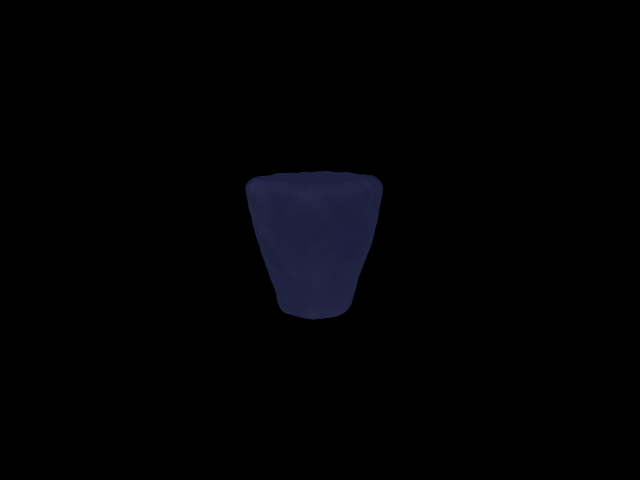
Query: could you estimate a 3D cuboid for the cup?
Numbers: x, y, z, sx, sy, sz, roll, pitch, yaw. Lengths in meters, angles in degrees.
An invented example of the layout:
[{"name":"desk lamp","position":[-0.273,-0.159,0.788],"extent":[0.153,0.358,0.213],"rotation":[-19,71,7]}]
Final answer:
[{"name":"cup","position":[0.004,0.001,0.400],"extent":[0.091,0.095,0.118],"rotation":[8,14,35]}]
